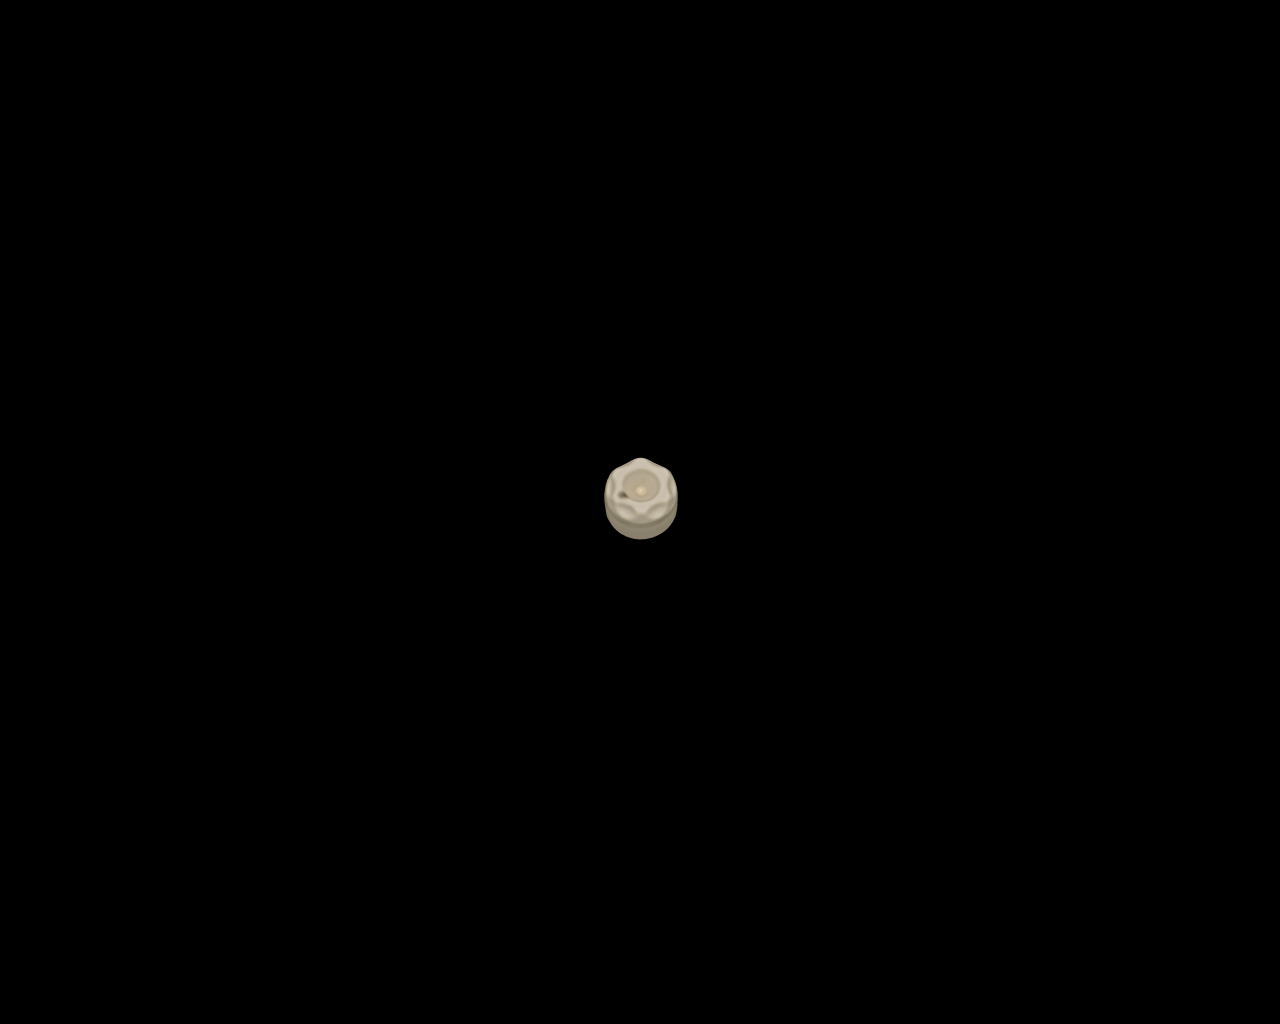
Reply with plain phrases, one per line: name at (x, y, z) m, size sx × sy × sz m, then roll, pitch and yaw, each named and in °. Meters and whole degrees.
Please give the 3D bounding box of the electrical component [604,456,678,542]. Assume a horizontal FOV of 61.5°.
electrical component at (0.001, -0.003, 0.650) m, size 0.043 × 0.043 × 0.062 m, roll 0°, pitch -27°, yaw 0°
